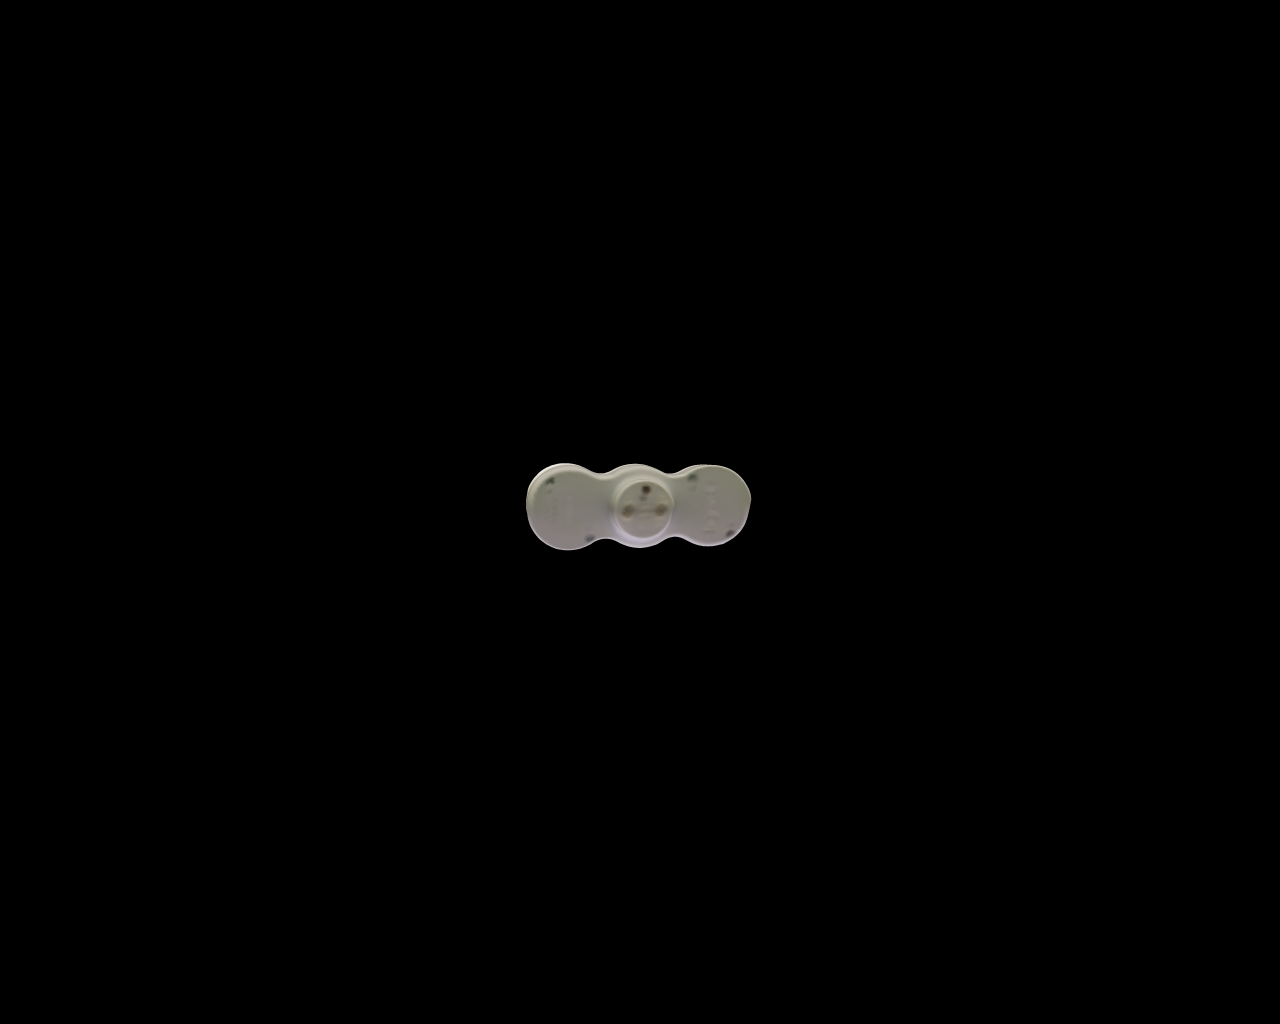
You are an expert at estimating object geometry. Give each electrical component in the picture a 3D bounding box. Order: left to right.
[{"bbox_3d":[0.001,-0.003,0.650,0.138,0.052,0.074,0,4,-7],"label":"electrical component"}]
